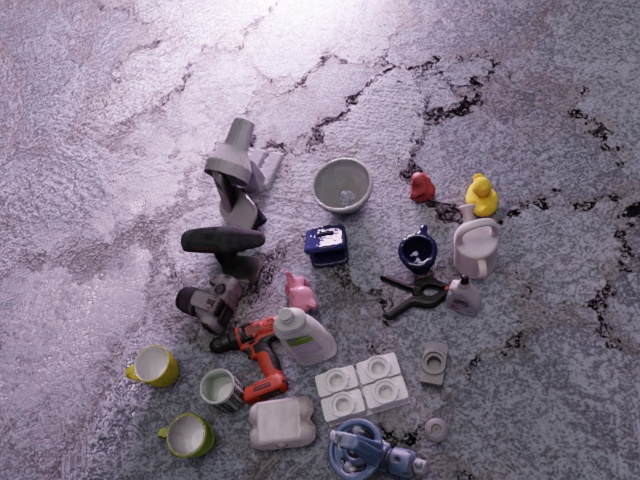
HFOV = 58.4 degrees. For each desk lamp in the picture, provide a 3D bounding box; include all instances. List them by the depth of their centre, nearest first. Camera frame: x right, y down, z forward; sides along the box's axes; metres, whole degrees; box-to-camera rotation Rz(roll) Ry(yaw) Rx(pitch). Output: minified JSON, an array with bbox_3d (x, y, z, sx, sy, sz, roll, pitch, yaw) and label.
[{"bbox_3d":[-0.206,-0.215,1.539,0.117,0.214,0.203,14,66,20],"label":"desk lamp"}]

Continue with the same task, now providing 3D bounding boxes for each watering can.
[{"bbox_3d":[0.351,-0.001,1.306,0.101,0.194,0.172,-30,60,-4],"label":"watering can"}]

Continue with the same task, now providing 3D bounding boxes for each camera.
[{"bbox_3d":[-0.285,0.145,1.428,0.136,0.101,0.143,16,67,20],"label":"camera"}]

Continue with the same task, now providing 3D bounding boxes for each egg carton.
[{"bbox_3d":[-0.083,0.404,1.258,0.150,0.069,0.107,-11,60,7],"label":"egg carton"}]

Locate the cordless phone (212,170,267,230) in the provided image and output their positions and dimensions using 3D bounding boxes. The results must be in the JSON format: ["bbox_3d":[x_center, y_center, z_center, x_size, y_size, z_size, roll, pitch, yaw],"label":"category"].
[{"bbox_3d":[-0.224,-0.101,1.498,0.094,0.185,0.147,-42,61,-11],"label":"cordless phone"}]

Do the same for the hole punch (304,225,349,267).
[{"bbox_3d":[0.013,0.005,1.441,0.108,0.091,0.101,-10,60,8],"label":"hole punch"}]

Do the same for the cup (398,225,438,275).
[{"bbox_3d":[0.239,0.031,1.372,0.091,0.095,0.118,10,65,18],"label":"cup"}]

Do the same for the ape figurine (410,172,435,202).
[{"bbox_3d":[0.256,-0.142,1.464,0.076,0.092,0.078,32,73,26],"label":"ape figurine"}]

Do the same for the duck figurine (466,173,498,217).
[{"bbox_3d":[0.402,-0.116,1.420,0.077,0.086,0.104,-12,60,7],"label":"duck figurine"}]

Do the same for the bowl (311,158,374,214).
[{"bbox_3d":[0.063,-0.130,1.512,0.167,0.075,0.167,-5,61,10],"label":"bowl"}]

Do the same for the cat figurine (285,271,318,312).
[{"bbox_3d":[-0.051,0.128,1.373,0.067,0.118,0.127,-28,59,-3],"label":"cat figurine"}]

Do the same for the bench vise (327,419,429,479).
[{"bbox_3d":[0.103,0.407,1.126,0.207,0.220,0.121,-8,60,9],"label":"bench vise"}]

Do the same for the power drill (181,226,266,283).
[{"bbox_3d":[-0.216,0.029,1.412,0.229,0.209,0.075,4,63,15],"label":"power drill"}]

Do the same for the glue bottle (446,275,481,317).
[{"bbox_3d":[0.317,0.116,1.263,0.078,0.173,0.037,16,67,21],"label":"glue bottle"}]
